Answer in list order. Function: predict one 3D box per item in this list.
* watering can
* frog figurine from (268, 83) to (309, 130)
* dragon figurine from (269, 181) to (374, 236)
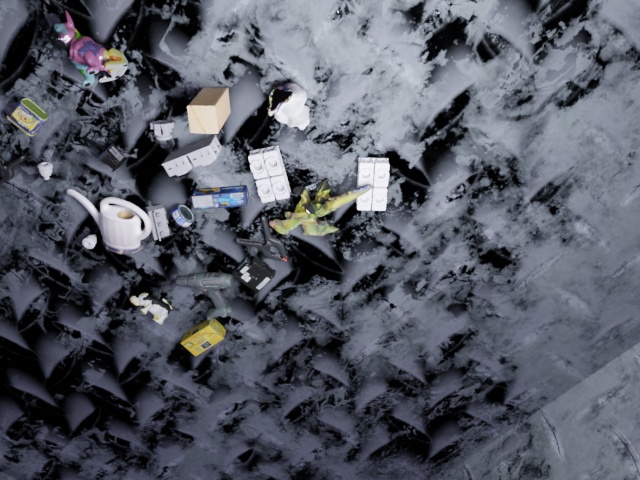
[{"bbox_3d":[-0.788,-0.069,1.938,0.348,0.106,0.219,17,122,9],"label":"watering can"},{"bbox_3d":[-0.091,-0.448,1.727,0.158,0.125,0.136,18,116,-50],"label":"frog figurine"},{"bbox_3d":[0.006,-0.095,1.894,0.410,0.125,0.238,-9,150,7],"label":"dragon figurine"}]
